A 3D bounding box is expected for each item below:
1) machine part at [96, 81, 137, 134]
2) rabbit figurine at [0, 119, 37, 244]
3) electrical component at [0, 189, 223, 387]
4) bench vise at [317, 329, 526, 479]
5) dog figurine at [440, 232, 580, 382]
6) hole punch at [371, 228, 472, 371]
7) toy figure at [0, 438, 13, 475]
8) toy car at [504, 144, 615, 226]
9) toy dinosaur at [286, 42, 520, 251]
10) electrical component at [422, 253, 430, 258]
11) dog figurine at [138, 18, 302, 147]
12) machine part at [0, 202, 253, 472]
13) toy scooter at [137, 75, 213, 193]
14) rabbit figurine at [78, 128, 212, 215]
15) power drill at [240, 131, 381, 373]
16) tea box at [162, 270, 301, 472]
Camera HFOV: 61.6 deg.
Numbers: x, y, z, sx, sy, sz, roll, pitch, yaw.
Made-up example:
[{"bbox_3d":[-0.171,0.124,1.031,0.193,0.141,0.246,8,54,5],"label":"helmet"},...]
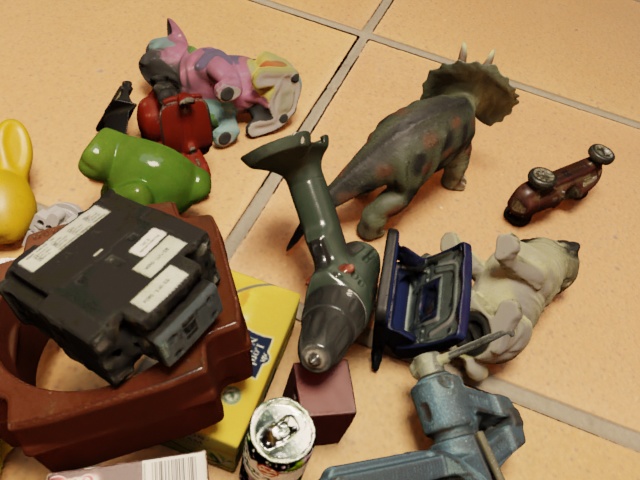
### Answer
[{"bbox_3d":[-0.272,-0.138,0.705,0.039,0.084,0.139,23,49,-37],"label":"machine part"},{"bbox_3d":[-0.392,-0.062,0.598,0.173,0.121,0.162,32,39,-3],"label":"rabbit figurine"},{"bbox_3d":[-0.140,0.033,0.385,0.134,0.058,0.115,24,54,25],"label":"electrical component"},{"bbox_3d":[0.085,0.195,0.435,0.240,0.129,0.223,7,66,-35],"label":"bench vise"},{"bbox_3d":[0.232,0.073,0.623,0.190,0.172,0.121,11,5,-37],"label":"dog figurine"},{"bbox_3d":[0.102,0.061,0.561,0.092,0.115,0.142,7,63,3],"label":"hole punch"},{"bbox_3d":[-0.292,0.179,0.410,0.089,0.082,0.180,4,51,-11],"label":"toy figure"},{"bbox_3d":[0.350,-0.077,0.773,0.202,0.089,0.053,-19,54,-28],"label":"toy car"},{"bbox_3d":[0.124,-0.126,0.697,0.131,0.192,0.405,36,50,21],"label":"toy dinosaur"},{"bbox_3d":[0.117,0.053,0.650,0.094,0.021,0.063,-31,62,-33],"label":"electrical component"},{"bbox_3d":[-0.156,-0.250,0.803,0.191,0.108,0.219,-25,56,-29],"label":"dog figurine"},{"bbox_3d":[-0.167,0.070,0.449,0.201,0.087,0.201,-16,46,-10],"label":"machine part"},{"bbox_3d":[-0.185,-0.151,0.687,0.075,0.135,0.184,-19,55,-25],"label":"toy scooter"},{"bbox_3d":[-0.198,-0.011,0.599,0.159,0.121,0.170,18,66,-6],"label":"rabbit figurine"},{"bbox_3d":[-0.001,-0.002,0.535,0.207,0.086,0.232,64,20,-1],"label":"power drill"},{"bbox_3d":[-0.091,0.117,0.517,0.098,0.068,0.170,17,47,4],"label":"tea box"}]
